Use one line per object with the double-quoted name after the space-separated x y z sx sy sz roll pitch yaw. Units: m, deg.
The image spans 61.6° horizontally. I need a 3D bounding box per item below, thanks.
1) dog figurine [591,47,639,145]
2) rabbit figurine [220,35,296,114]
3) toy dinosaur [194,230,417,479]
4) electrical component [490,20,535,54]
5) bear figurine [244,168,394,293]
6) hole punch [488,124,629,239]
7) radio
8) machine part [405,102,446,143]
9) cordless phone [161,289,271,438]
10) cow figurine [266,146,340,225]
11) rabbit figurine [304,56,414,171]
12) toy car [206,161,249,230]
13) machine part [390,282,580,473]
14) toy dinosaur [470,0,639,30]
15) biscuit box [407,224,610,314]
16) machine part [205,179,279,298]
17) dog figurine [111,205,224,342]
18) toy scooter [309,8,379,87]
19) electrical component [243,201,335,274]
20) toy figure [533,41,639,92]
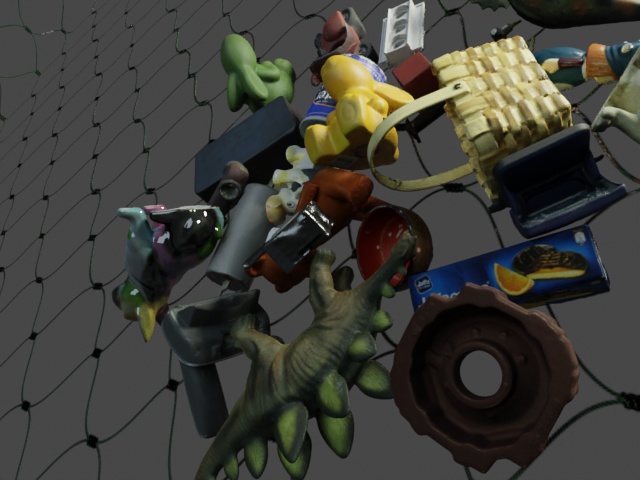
0.411 -0.131 0.572 0.191 0.121 0.172 30 43 15 "dog figurine"
-0.142 -0.316 1.065 0.121 0.170 0.159 -18 49 28 "rabbit figurine"
-0.036 0.175 0.656 0.471 0.105 0.199 -48 44 15 "toy dinosaur"
0.279 -0.278 0.800 0.078 0.045 0.102 -25 46 19 "electrical component"
-0.004 -0.003 0.759 0.132 0.120 0.196 26 78 42 "bear figurine"
0.263 -0.050 0.593 0.142 0.115 0.092 -29 64 15 "hole punch"
-0.129 -0.162 1.011 0.230 0.073 0.131 -30 44 14 "radio"
0.188 -0.203 0.802 0.139 0.084 0.039 -39 73 24 "machine part"
-0.130 0.168 0.752 0.089 0.146 0.184 -17 85 48 "cordless phone"
-0.023 -0.084 0.854 0.098 0.068 0.167 2 45 19 "cow figurine"
0.059 -0.197 0.788 0.122 0.162 0.173 -48 50 51 "rabbit figurine"
-0.183 -0.047 0.942 0.202 0.053 0.089 -56 22 24 "toy car"
0.160 0.132 0.533 0.180 0.056 0.179 -6 79 30 "machine part"
0.340 -0.380 0.788 0.192 0.131 0.405 -42 46 22 "toy dinosaur"
0.202 0.048 0.594 0.203 0.059 0.063 -20 62 27 "biscuit box"
-0.119 -0.004 0.879 0.079 0.079 0.243 2 61 39 "machine part"
-0.246 0.052 0.867 0.192 0.108 0.219 2 100 9 "dog figurine"
0.032 -0.363 1.040 0.135 0.075 0.184 -29 50 19 "toy scooter"
-0.041 0.008 0.680 0.119 0.047 0.075 -43 6 12 "electrical component"
0.344 -0.226 0.700 0.155 0.057 0.064 11 43 45 "toy figure"
